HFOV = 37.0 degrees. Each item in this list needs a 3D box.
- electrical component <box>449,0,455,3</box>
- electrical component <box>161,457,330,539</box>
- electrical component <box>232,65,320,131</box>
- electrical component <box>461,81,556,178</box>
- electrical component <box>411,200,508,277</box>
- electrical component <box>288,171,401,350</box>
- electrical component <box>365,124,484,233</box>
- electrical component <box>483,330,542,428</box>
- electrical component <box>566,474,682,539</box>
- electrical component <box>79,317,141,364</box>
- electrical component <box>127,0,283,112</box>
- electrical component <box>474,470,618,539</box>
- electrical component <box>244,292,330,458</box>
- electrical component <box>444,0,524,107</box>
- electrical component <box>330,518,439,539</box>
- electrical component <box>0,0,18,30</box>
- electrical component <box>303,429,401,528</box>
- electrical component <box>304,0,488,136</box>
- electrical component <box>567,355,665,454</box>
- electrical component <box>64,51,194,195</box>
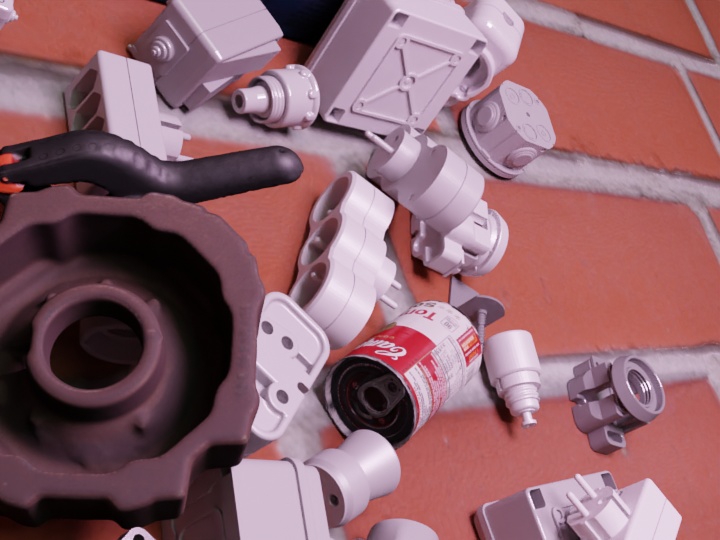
[{"bbox_3d":[0.040,-0.209,0.922,0.051,0.080,0.080,29,45,-21],"label":"electrical component"},{"bbox_3d":[-0.056,0.160,0.557,0.057,0.078,0.113,11,56,-37],"label":"electrical component"},{"bbox_3d":[-0.064,-0.124,0.783,0.062,0.048,0.048,-12,72,-42],"label":"electrical component"},{"bbox_3d":[0.135,-0.129,0.983,0.080,0.051,0.080,26,47,-31],"label":"electrical component"},{"bbox_3d":[0.079,-0.028,0.849,0.057,0.058,0.078,24,48,-29],"label":"electrical component"},{"bbox_3d":[0.000,0.000,0.750,0.074,0.052,0.138,35,42,-23],"label":"electrical component"},{"bbox_3d":[0.034,-0.079,0.801,0.074,0.052,0.138,36,5,-22],"label":"electrical component"},{"bbox_3d":[0.119,0.082,0.823,0.040,0.040,0.078,13,54,-40],"label":"electrical component"},{"bbox_3d":[0.162,0.168,0.706,0.075,0.047,0.083,50,39,-6],"label":"electrical component"},{"bbox_3d":[-0.129,0.022,0.602,0.055,0.055,0.047,22,53,-34],"label":"electrical component"},{"bbox_3d":[-0.107,-0.154,0.743,0.061,0.062,0.096,53,39,-2],"label":"electrical component"},{"bbox_3d":[0.147,0.204,0.750,0.109,0.056,0.108,1,63,-45],"label":"electrical component"},{"bbox_3d":[-0.067,0.065,0.628,0.053,0.059,0.095,45,40,-12],"label":"electrical component"},{"bbox_3d":[0.094,-0.190,0.948,0.054,0.095,0.059,43,40,-19],"label":"electrical component"},{"bbox_3d":[0.008,0.183,0.634,0.079,0.043,0.077,34,43,-24],"label":"electrical component"},{"bbox_3d":[-0.239,-0.170,0.620,0.096,0.061,0.061,19,51,-37],"label":"electrical component"},{"bbox_3d":[-0.008,0.127,0.656,0.055,0.045,0.045,-22,80,-50],"label":"electrical component"},{"bbox_3d":[0.025,-0.164,0.843,0.109,0.108,0.056,6,40,-43],"label":"electrical component"},{"bbox_3d":[0.213,0.105,0.890,0.058,0.057,0.078,19,50,-36],"label":"electrical component"},{"bbox_3d":[-0.137,-0.083,0.674,0.076,0.047,0.083,10,56,-42],"label":"electrical component"}]
